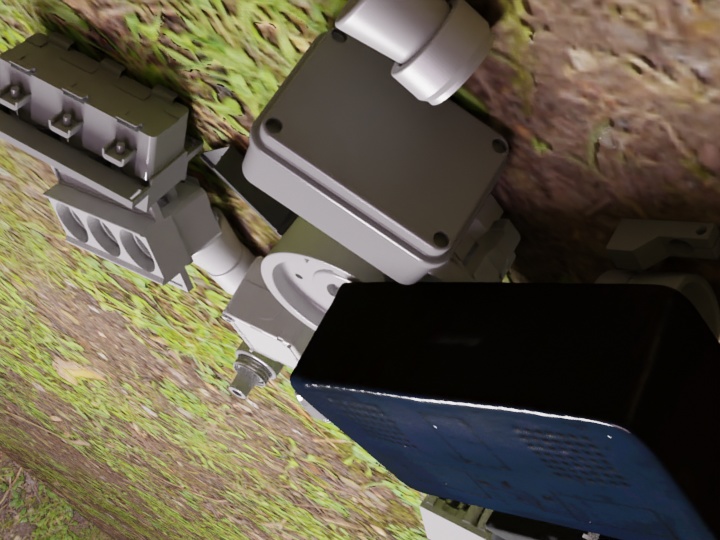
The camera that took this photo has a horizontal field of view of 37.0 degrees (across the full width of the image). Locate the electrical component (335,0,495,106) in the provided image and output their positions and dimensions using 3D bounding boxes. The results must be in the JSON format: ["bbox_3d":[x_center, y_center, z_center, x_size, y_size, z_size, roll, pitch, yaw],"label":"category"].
[{"bbox_3d":[0.024,-0.104,0.460,0.055,0.045,0.045,39,156,-15],"label":"electrical component"}]

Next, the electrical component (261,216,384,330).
[{"bbox_3d":[0.000,0.000,0.668,0.108,0.060,0.108,25,155,12],"label":"electrical component"}]

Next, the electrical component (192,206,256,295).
[{"bbox_3d":[-0.103,-0.011,0.804,0.044,0.044,0.065,12,153,39],"label":"electrical component"}]

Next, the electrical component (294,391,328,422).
[{"bbox_3d":[-0.028,0.113,0.945,0.043,0.043,0.062,14,152,36],"label":"electrical component"}]

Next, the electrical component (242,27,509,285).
[{"bbox_3d":[0.007,-0.056,0.532,0.113,0.078,0.057,34,160,-3],"label":"electrical component"}]

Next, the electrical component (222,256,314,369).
[{"bbox_3d":[-0.053,0.037,0.815,0.062,0.061,0.096,24,163,19],"label":"electrical component"}]

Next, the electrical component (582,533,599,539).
[{"bbox_3d":[0.173,0.147,0.725,0.040,0.078,0.040,28,173,4],"label":"electrical component"}]

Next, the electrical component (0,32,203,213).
[{"bbox_3d":[-0.172,-0.098,0.690,0.121,0.078,0.063,28,134,11],"label":"electrical component"}]

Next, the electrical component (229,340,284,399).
[{"bbox_3d":[-0.091,0.083,0.940,0.048,0.062,0.048,27,156,13],"label":"electrical component"}]

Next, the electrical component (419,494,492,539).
[{"bbox_3d":[0.135,0.227,0.938,0.150,0.061,0.089,23,155,21],"label":"electrical component"}]

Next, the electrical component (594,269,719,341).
[{"bbox_3d":[0.149,0.027,0.545,0.047,0.055,0.055,-2,139,48],"label":"electrical component"}]

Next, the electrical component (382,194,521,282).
[{"bbox_3d":[0.048,-0.010,0.596,0.058,0.057,0.078,5,144,47],"label":"electrical component"}]

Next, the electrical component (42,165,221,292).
[{"bbox_3d":[-0.161,-0.040,0.767,0.121,0.063,0.078,20,140,40],"label":"electrical component"}]
